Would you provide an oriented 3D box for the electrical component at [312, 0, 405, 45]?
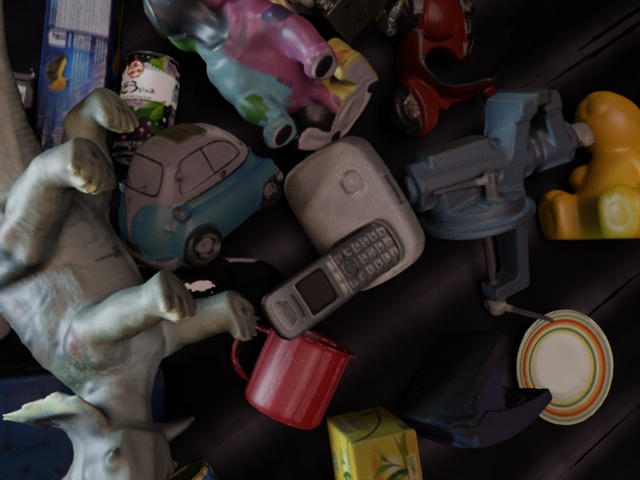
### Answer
[{"bbox_3d":[0.039,-0.235,0.528,0.078,0.102,0.045,-45,57,5],"label":"electrical component"}]

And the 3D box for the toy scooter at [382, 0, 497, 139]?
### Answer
[{"bbox_3d":[0.137,-0.203,0.597,0.135,0.075,0.183,0,89,-13],"label":"toy scooter"}]

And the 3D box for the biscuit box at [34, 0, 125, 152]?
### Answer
[{"bbox_3d":[-0.227,-0.163,0.513,0.059,0.063,0.202,5,86,-14],"label":"biscuit box"}]

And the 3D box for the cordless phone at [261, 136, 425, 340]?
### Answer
[{"bbox_3d":[-0.001,-0.002,0.518,0.184,0.089,0.146,-34,95,-30],"label":"cordless phone"}]

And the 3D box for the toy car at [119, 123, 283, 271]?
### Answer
[{"bbox_3d":[-0.114,-0.052,0.487,0.162,0.109,0.102,-40,135,-28],"label":"toy car"}]

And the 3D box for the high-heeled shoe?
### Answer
[{"bbox_3d":[-0.158,0.062,0.529,0.249,0.145,0.086,-9,85,15],"label":"high-heeled shoe"}]

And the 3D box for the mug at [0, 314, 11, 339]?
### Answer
[{"bbox_3d":[-0.310,0.042,0.459,0.081,0.109,0.107,-7,101,2],"label":"mug"}]

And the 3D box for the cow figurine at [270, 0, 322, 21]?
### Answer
[{"bbox_3d":[0.017,-0.281,0.561,0.167,0.098,0.068,-35,101,-13],"label":"cow figurine"}]

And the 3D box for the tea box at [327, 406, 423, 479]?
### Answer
[{"bbox_3d":[0.059,0.265,0.535,0.068,0.098,0.169,-9,87,-15],"label":"tea box"}]

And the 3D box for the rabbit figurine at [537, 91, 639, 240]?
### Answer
[{"bbox_3d":[0.346,-0.085,0.616,0.162,0.122,0.173,-5,87,-19],"label":"rabbit figurine"}]

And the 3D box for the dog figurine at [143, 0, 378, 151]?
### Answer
[{"bbox_3d":[-0.069,-0.193,0.533,0.219,0.191,0.108,42,114,17],"label":"dog figurine"}]

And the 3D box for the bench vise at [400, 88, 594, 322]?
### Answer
[{"bbox_3d":[0.198,-0.034,0.584,0.224,0.129,0.240,-23,113,-23],"label":"bench vise"}]

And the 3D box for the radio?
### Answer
[{"bbox_3d":[-0.252,0.178,0.480,0.230,0.073,0.131,-4,88,-12],"label":"radio"}]

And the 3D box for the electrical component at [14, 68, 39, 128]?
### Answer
[{"bbox_3d":[-0.326,-0.105,0.488,0.134,0.058,0.115,7,83,-13],"label":"electrical component"}]

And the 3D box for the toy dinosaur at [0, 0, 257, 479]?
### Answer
[{"bbox_3d":[-0.189,0.023,0.399,0.192,0.131,0.405,-31,83,13],"label":"toy dinosaur"}]

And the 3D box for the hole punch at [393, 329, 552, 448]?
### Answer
[{"bbox_3d":[0.156,0.165,0.552,0.092,0.142,0.116,47,66,-11],"label":"hole punch"}]
